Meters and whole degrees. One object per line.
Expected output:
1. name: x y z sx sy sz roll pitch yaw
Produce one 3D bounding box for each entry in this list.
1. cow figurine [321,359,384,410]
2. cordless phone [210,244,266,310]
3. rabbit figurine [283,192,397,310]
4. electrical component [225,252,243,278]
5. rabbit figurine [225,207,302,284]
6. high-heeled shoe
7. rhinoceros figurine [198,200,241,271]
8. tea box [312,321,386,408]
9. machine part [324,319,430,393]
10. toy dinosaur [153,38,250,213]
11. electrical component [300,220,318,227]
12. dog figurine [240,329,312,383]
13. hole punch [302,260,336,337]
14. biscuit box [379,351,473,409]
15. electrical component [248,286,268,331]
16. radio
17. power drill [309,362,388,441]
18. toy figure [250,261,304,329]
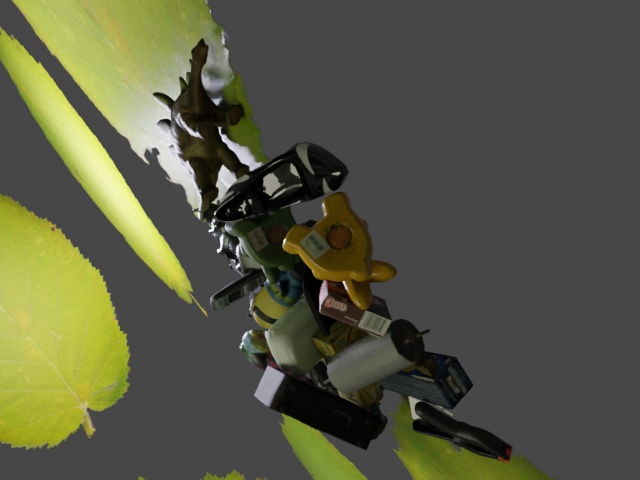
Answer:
1. cow figurine: 0.055 0.281 1.175 0.127 0.085 0.194 19 143 44
2. cordless phone: -0.156 0.064 1.118 0.089 0.184 0.146 46 156 25
3. rabbit figurine: 0.039 0.021 0.831 0.162 0.122 0.173 38 169 8
4. electrical component: -0.178 0.067 1.333 0.119 0.048 0.074 39 154 30
5. rabbit figurine: -0.096 -0.007 1.001 0.159 0.121 0.170 54 166 -18
6. high-heeled shoe: -0.069 -0.074 0.811 0.086 0.145 0.249 59 157 -17
7. rhinoceros figurine: -0.211 -0.014 1.244 0.190 0.073 0.112 42 156 21
8. tea box: 0.069 0.230 1.051 0.068 0.098 0.169 8 130 56
9. machine part: 0.092 0.199 0.911 0.079 0.079 0.243 52 128 1
10. toy dinosaur: -0.227 -0.173 1.022 0.199 0.105 0.470 48 148 27
11. electrical component: -0.002 -0.003 0.943 0.094 0.021 0.063 14 137 55
12. dog figurine: -0.106 0.339 1.379 0.108 0.191 0.219 139 129 -60
13. hole punch: 0.026 0.095 0.973 0.116 0.092 0.142 -100 -15 -69
14. biscuit box: 0.165 0.229 0.922 0.062 0.059 0.203 56 156 -12
15. electrical component: -0.110 0.141 1.242 0.115 0.058 0.134 27 117 40
16. radio: -0.005 0.329 1.056 0.229 0.073 0.131 27 168 -15
17. power drill: 0.059 0.387 1.317 0.208 0.086 0.231 16 140 48
18. toy figure: -0.082 0.113 1.109 0.180 0.082 0.089 -47 56 35
